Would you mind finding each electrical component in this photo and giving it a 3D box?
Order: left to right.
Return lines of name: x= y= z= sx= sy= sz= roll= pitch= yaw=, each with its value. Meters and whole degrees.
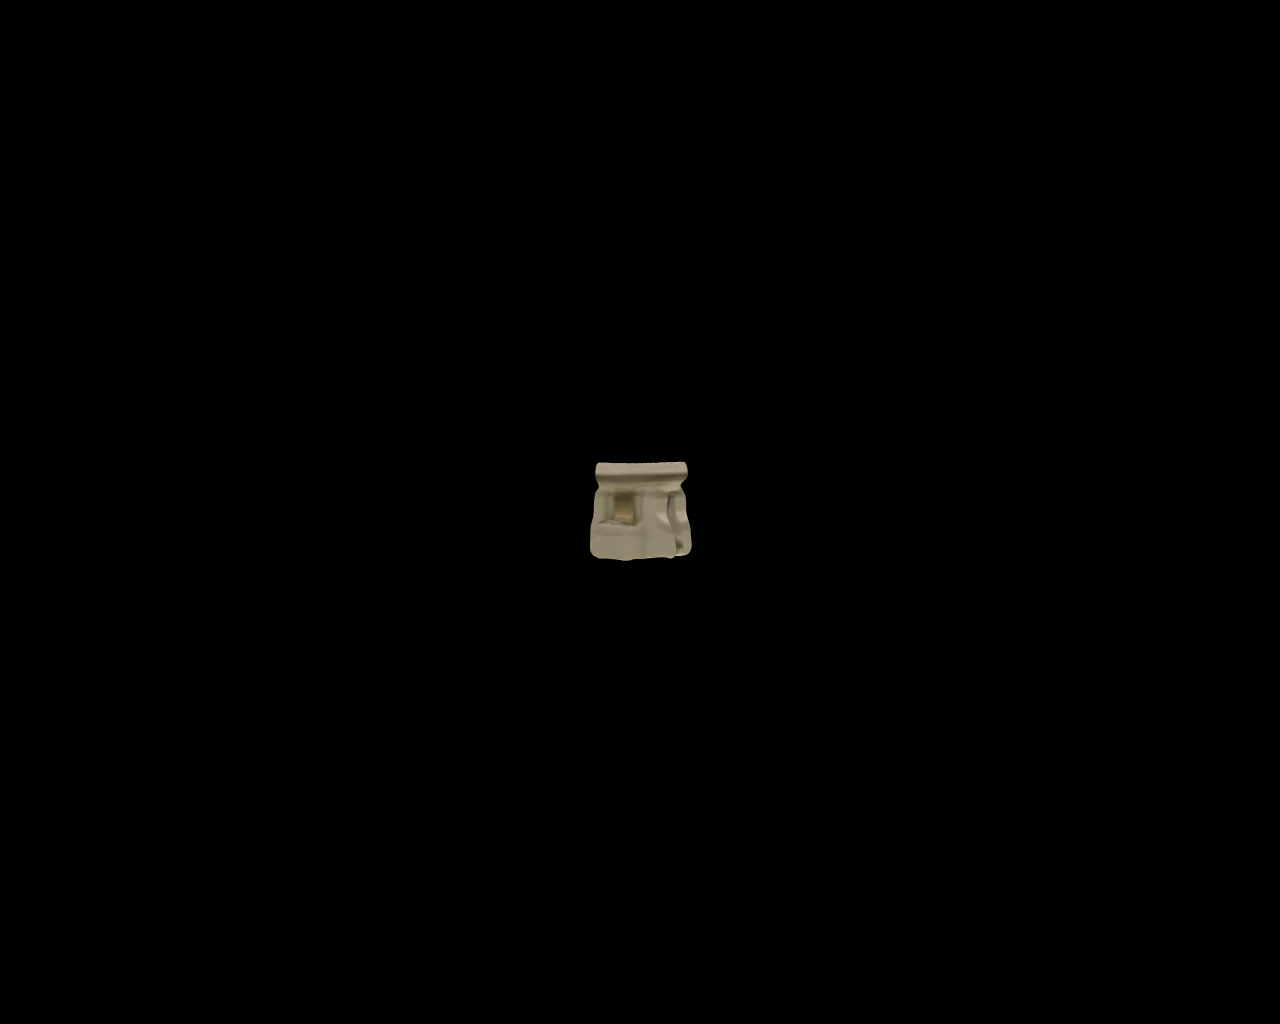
electrical component: x=0.001 y=-0.003 z=0.650 sx=0.058 sy=0.057 sz=0.078 roll=1 pitch=3 yaw=28
